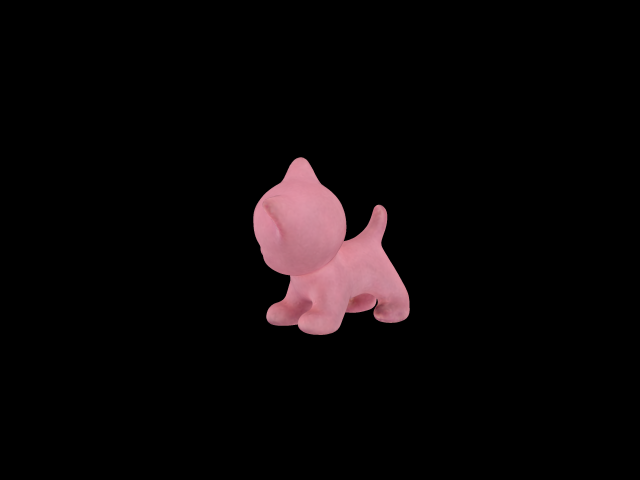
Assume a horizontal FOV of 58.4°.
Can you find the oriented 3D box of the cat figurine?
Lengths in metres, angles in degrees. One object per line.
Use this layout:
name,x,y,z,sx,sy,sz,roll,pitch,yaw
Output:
cat figurine,0.004,0.001,0.400,0.128,0.118,0.067,-4,6,-39
